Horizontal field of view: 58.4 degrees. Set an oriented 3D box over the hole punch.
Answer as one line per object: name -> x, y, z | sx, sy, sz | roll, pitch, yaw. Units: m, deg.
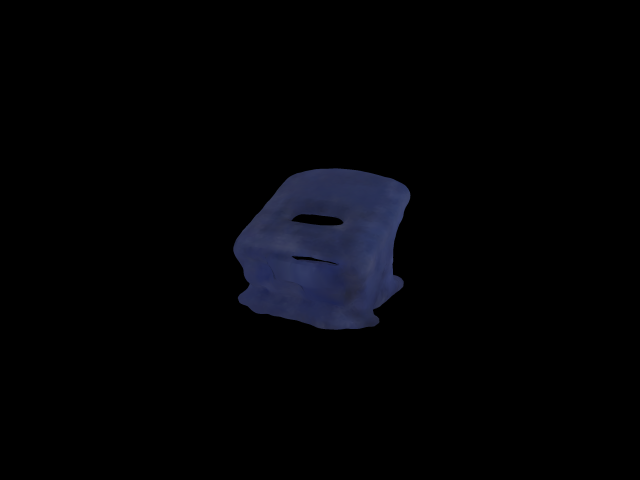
hole punch -> 0.004, 0.001, 0.400 | 0.108, 0.091, 0.101 | 8, 18, 27
